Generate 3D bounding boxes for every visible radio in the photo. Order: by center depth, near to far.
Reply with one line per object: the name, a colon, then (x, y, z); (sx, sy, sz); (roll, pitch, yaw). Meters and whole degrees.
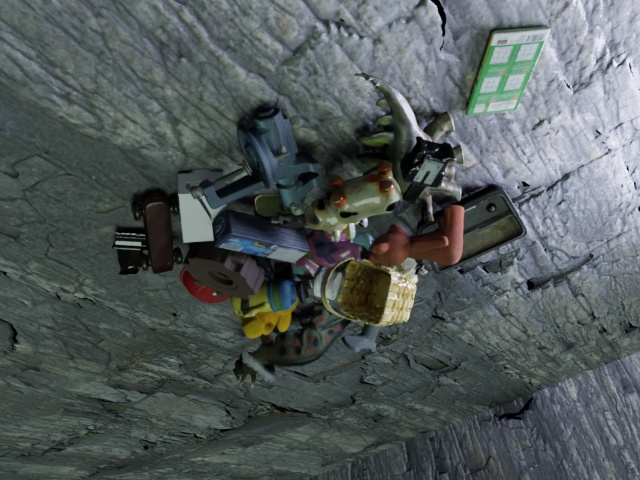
radio: (0.347, -0.027, 1.255); (0.230, 0.131, 0.073); (-27, -173, 13)

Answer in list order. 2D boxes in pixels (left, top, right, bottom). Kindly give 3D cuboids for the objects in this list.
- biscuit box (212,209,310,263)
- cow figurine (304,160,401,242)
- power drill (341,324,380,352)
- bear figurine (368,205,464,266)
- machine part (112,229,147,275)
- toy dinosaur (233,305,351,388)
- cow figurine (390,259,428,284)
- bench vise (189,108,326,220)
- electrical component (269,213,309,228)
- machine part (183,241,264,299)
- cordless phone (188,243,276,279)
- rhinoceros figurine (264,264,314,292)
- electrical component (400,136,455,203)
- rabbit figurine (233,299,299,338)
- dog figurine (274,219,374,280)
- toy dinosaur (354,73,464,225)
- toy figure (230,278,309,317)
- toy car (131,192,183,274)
biscuit box: (-0.120, -0.006, 1.101); (0.202, 0.063, 0.059); (14, 140, -39)
cow figurine: (0.061, -0.067, 1.035); (0.195, 0.085, 0.127); (-17, 142, 15)
power drill: (0.137, 0.213, 1.529); (0.232, 0.086, 0.207); (12, 103, -39)
bear figurine: (0.205, -0.003, 1.163); (0.196, 0.132, 0.120); (4, 160, 7)
machine part: (-0.413, 0.027, 1.176); (0.084, 0.039, 0.138); (-1, 142, -25)
toy dinosaur: (-0.068, 0.299, 1.527); (0.405, 0.192, 0.131); (-13, 146, 1)
cow figurine: (0.234, 0.054, 1.400); (0.098, 0.068, 0.167); (-36, 142, 12)
bench vise: (-0.117, -0.116, 0.985); (0.241, 0.129, 0.223); (-28, 139, -14)
electrical component: (-0.052, -0.039, 1.090); (0.094, 0.021, 0.063); (9, 169, -30)
machine part: (-0.212, 0.068, 1.180); (0.179, 0.056, 0.179); (15, 149, 10)
cordless phone: (-0.199, 0.035, 1.238); (0.184, 0.089, 0.146); (-4, 146, 7)
rhinoceros figurine: (-0.104, 0.117, 1.340); (0.190, 0.073, 0.112); (-32, 98, 6)
electrical component: (0.188, -0.126, 0.984); (0.075, 0.048, 0.119); (8, 138, -13)
rabbit figurine: (-0.127, 0.191, 1.433); (0.173, 0.122, 0.162); (-33, 147, -4)
dog figurine: (-0.002, -0.004, 1.207); (0.219, 0.108, 0.191); (-8, 111, 26)
toy dinosaur: (0.175, -0.163, 1.050); (0.199, 0.105, 0.470); (-16, 143, 6)
toy figure: (-0.122, 0.129, 1.271); (0.180, 0.089, 0.082); (-14, 167, 11)
toy car: (-0.335, -0.013, 1.114); (0.089, 0.053, 0.201); (-14, 135, -22)
